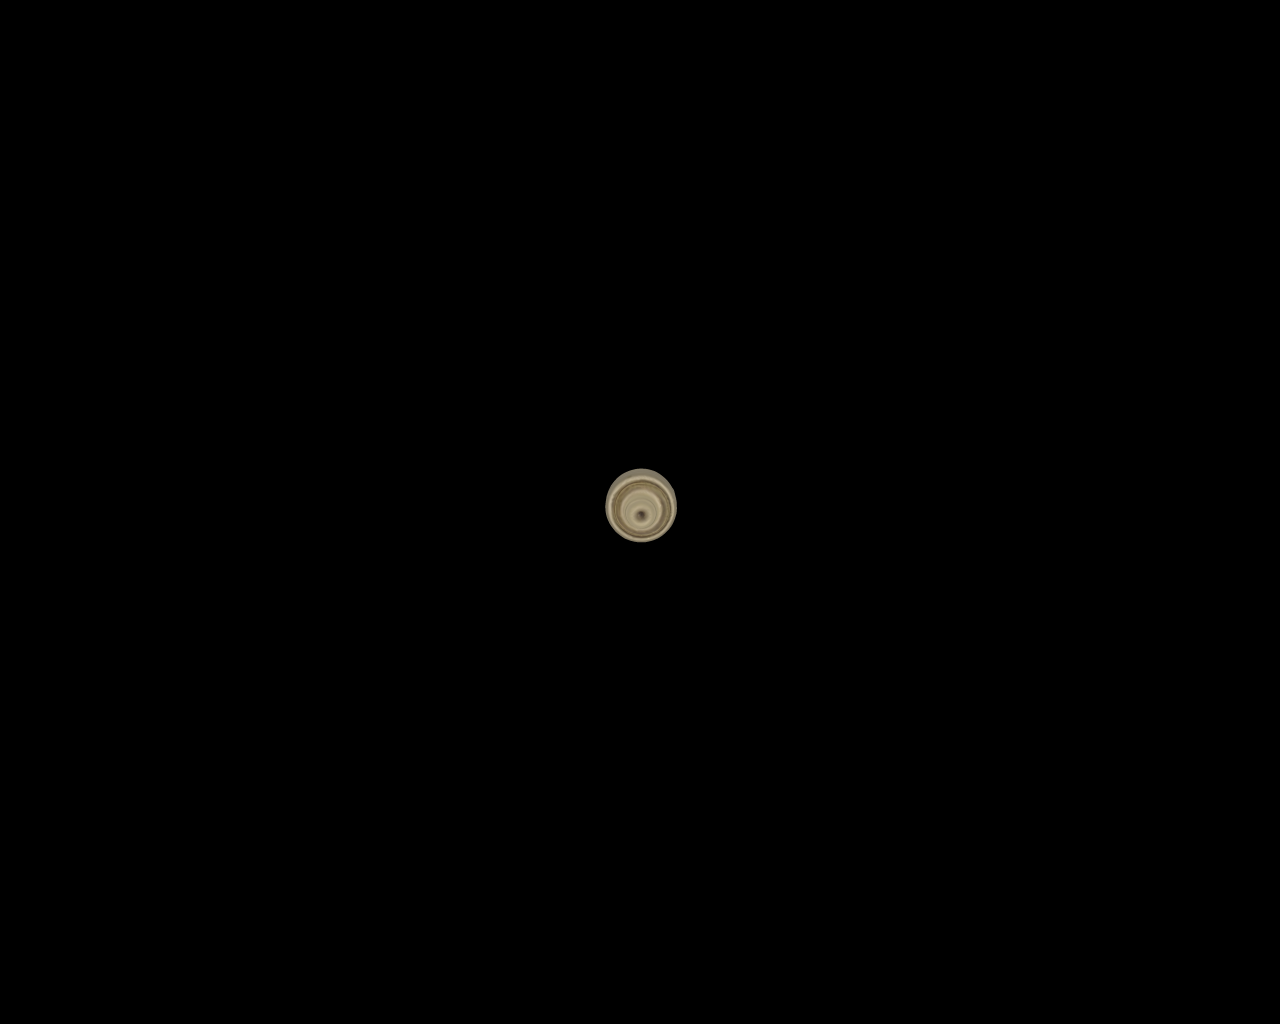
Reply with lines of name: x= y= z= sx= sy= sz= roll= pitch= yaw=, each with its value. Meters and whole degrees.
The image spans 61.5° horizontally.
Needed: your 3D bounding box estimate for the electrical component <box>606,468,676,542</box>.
electrical component: x=0.001 y=-0.003 z=0.650 sx=0.043 sy=0.043 sz=0.062 roll=0 pitch=9 yaw=0
